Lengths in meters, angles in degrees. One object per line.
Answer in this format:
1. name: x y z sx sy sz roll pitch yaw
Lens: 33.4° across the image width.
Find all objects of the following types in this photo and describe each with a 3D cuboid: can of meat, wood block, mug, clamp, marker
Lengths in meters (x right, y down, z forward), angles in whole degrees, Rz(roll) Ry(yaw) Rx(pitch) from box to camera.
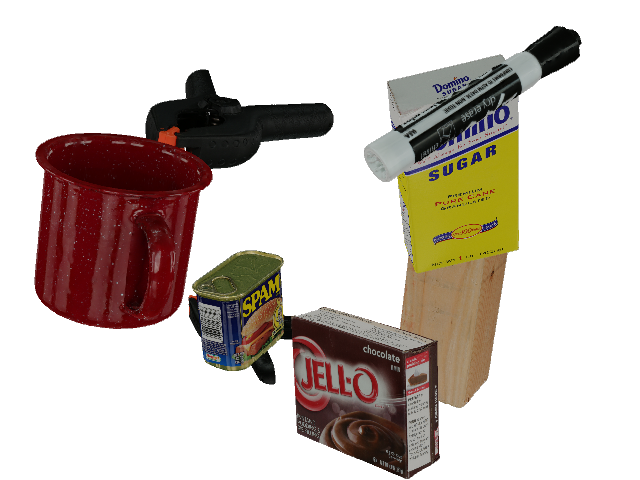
1. can of meat: -0.077 0.069 1.053 0.058 0.084 0.101 11 27 27
2. wood block: 0.150 0.072 1.218 0.090 0.206 0.090 16 25 25
3. mug: -0.104 0.000 0.568 0.093 0.081 0.117 -3 25 -32
4. clamp: -0.082 0.107 1.241 0.210 0.036 0.164 14 22 29
5. marker: 0.073 -0.065 0.489 0.121 0.020 0.020 -33 11 -17
6. clamp: -0.079 -0.087 0.760 0.120 0.039 0.171 16 21 26

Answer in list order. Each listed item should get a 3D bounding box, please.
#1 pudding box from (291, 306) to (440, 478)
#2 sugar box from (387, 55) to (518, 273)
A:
1. pudding box: 0.029 0.101 0.733 0.039 0.090 0.114 -17 20 -42
2. sugar box: 0.108 -0.055 0.844 0.093 0.048 0.176 -14 -43 -2
